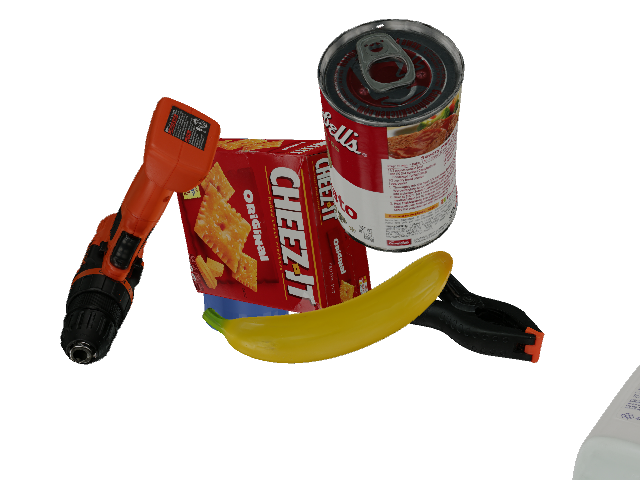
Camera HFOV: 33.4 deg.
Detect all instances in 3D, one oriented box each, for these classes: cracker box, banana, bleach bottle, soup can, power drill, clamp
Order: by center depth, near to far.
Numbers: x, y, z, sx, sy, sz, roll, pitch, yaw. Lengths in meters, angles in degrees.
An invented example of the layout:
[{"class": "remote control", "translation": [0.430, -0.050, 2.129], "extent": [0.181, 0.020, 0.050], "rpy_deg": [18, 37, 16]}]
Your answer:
[{"class": "soup can", "translation": [0.036, -0.050, 0.532], "extent": [0.068, 0.068, 0.102], "rpy_deg": [0, -36, 6]}, {"class": "bleach bottle", "translation": [0.243, 0.098, 0.648], "extent": [0.103, 0.068, 0.250], "rpy_deg": [18, 29, 29]}, {"class": "banana", "translation": [0.015, 0.053, 0.794], "extent": [0.197, 0.070, 0.037], "rpy_deg": [-12, -33, -10]}, {"class": "power drill", "translation": [-0.151, -0.010, 0.868], "extent": [0.057, 0.188, 0.184], "rpy_deg": [26, 30, -16]}, {"class": "clamp", "translation": [0.137, 0.066, 1.012], "extent": [0.172, 0.039, 0.120], "rpy_deg": [21, 34, 26]}, {"class": "cracker box", "translation": [-0.055, -0.018, 1.083], "extent": [0.071, 0.164, 0.214], "rpy_deg": [-22, 20, -40]}]

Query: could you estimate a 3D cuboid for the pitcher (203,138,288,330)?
[{"class": "pitcher", "translation": [-0.092, -0.005, 1.348], "extent": [0.145, 0.243, 0.148], "rpy_deg": [11, 16, 35]}]
